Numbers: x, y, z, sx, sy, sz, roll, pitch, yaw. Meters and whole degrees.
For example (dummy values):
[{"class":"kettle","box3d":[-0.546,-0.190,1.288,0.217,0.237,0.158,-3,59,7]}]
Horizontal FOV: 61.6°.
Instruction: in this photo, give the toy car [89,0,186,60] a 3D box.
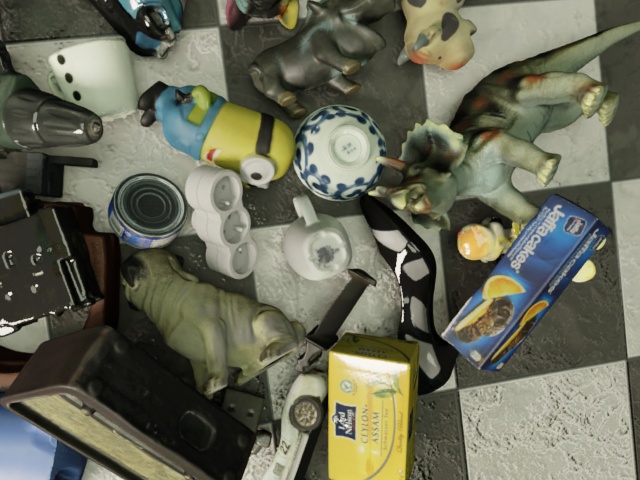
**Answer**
[{"class":"toy car","box3d":[-0.203,-0.291,0.596,0.161,0.109,0.103,48,68,-16]}]

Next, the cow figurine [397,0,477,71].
[{"class":"cow figurine","box3d":[0.131,-0.298,0.648,0.127,0.085,0.194,-30,99,-11]}]

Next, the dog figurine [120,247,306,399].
[{"class":"dog figurine","box3d":[-0.125,0.076,0.635,0.172,0.121,0.190,-15,70,-45]}]

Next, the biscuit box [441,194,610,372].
[{"class":"biscuit box","box3d":[0.224,0.049,0.589,0.062,0.059,0.202,21,107,-48]}]

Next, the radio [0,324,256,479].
[{"class":"radio","box3d":[-0.182,0.185,0.543,0.131,0.073,0.229,-21,125,35]}]

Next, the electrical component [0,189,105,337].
[{"class":"electrical component","box3d":[-0.296,0.020,0.534,0.115,0.058,0.134,-20,96,-8]}]

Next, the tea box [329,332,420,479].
[{"class":"tea box","box3d":[0.064,0.204,0.643,0.098,0.068,0.169,3,104,20]}]

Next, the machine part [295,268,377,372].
[{"class":"machine part","box3d":[0.018,0.095,0.650,0.039,0.084,0.139,36,102,17]}]

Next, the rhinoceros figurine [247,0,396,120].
[{"class":"rhinoceros figurine","box3d":[0.007,-0.226,0.634,0.190,0.073,0.112,-31,78,8]}]

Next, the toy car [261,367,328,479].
[{"class":"toy car","box3d":[-0.030,0.256,0.656,0.056,0.073,0.201,19,91,19]}]

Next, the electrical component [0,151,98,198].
[{"class":"electrical component","box3d":[-0.316,-0.073,0.605,0.119,0.075,0.047,4,92,-11]}]

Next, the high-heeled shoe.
[{"class":"high-heeled shoe","box3d":[0.092,0.073,0.676,0.145,0.086,0.249,-40,87,15]}]

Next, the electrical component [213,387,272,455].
[{"class":"electrical component","box3d":[-0.108,0.227,0.664,0.102,0.045,0.078,13,63,-11]}]

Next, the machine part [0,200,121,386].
[{"class":"machine part","box3d":[-0.334,0.055,0.602,0.201,0.087,0.201,2,91,-8]}]

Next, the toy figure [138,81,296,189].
[{"class":"toy figure","box3d":[-0.115,-0.127,0.626,0.180,0.082,0.089,28,90,-5]}]

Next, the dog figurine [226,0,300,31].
[{"class":"dog figurine","box3d":[-0.070,-0.358,0.614,0.108,0.192,0.219,-4,128,-11]}]

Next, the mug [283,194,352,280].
[{"class":"mug","box3d":[-0.001,-0.002,0.633,0.081,0.107,0.109,-15,97,-8]}]

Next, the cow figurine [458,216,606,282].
[{"class":"cow figurine","box3d":[0.260,0.004,0.686,0.167,0.098,0.068,9,97,11]}]

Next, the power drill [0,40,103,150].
[{"class":"power drill","box3d":[-0.326,-0.196,0.548,0.232,0.086,0.207,2,111,22]}]

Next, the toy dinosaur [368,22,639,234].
[{"class":"toy dinosaur","box3d":[0.224,-0.142,0.649,0.192,0.131,0.405,30,69,29]}]
